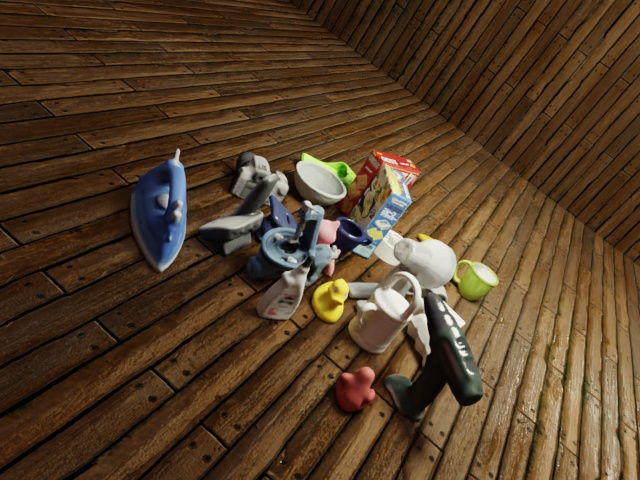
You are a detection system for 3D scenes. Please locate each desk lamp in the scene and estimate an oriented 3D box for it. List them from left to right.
[{"bbox_3d":[0.203,0.085,1.385,0.204,0.213,0.117,4,41,-42],"label":"desk lamp"}]

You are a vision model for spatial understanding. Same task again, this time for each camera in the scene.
[{"bbox_3d":[-0.162,-0.174,1.508,0.144,0.100,0.136,16,34,-30],"label":"camera"}]

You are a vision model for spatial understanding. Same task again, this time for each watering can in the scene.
[{"bbox_3d":[0.158,0.150,1.263,0.100,0.194,0.173,45,31,18],"label":"watering can"}]

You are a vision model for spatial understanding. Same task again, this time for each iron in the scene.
[{"bbox_3d":[-0.307,-0.069,1.164,0.119,0.141,0.257,15,35,-30],"label":"iron"}]

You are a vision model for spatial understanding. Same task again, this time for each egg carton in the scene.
[{"bbox_3d":[0.275,0.246,1.369,0.107,0.069,0.150,14,35,-32],"label":"egg carton"}]

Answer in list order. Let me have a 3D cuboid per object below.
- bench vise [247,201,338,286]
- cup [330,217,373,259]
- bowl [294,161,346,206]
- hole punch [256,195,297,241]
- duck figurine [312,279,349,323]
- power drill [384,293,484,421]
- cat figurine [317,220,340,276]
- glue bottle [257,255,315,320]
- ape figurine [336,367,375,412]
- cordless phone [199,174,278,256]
[{"bbox_3d":[-0.038,-0.001,1.259,0.121,0.219,0.208,46,31,20],"label":"bench vise"},{"bbox_3d":[0.069,0.006,1.486,0.118,0.095,0.091,22,32,-21],"label":"cup"},{"bbox_3d":[-0.011,-0.151,1.653,0.168,0.074,0.167,25,31,-16],"label":"bowl"},{"bbox_3d":[-0.096,-0.043,1.394,0.101,0.091,0.108,20,32,-25],"label":"hole punch"},{"bbox_3d":[0.031,0.123,1.284,0.078,0.086,0.104,24,31,-17],"label":"duck figurine"},{"bbox_3d":[0.224,0.254,1.163,0.076,0.208,0.229,8,39,-39],"label":"power drill"},{"bbox_3d":[0.013,0.005,1.406,0.067,0.117,0.127,10,37,-37],"label":"cat figurine"},{"bbox_3d":[-0.058,0.093,1.149,0.078,0.173,0.037,9,38,-37],"label":"glue bottle"},{"bbox_3d":[0.074,0.279,1.093,0.077,0.092,0.076,42,30,13],"label":"ape figurine"},{"bbox_3d":[-0.171,-0.069,1.258,0.094,0.185,0.148,38,29,7],"label":"cordless phone"}]
